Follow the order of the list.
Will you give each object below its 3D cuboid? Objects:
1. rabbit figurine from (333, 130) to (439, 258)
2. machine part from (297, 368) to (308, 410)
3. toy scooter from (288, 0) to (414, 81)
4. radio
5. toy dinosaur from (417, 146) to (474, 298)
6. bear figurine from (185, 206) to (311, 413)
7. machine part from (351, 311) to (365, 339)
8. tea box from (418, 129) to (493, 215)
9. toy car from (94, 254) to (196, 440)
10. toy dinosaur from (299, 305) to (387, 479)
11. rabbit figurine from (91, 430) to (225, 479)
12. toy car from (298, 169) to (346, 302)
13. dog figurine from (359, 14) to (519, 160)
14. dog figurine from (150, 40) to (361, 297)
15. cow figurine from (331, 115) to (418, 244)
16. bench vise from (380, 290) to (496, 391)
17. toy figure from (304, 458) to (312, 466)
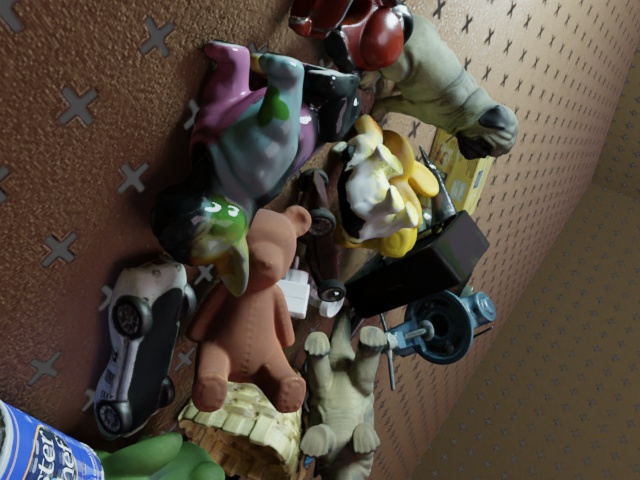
[{"bbox_3d":[0.107,-0.072,0.778,0.162,0.122,0.173,-14,107,-46],"label":"rabbit figurine"},{"bbox_3d":[-0.056,0.301,0.878,0.079,0.079,0.243,14,103,-61],"label":"machine part"},{"bbox_3d":[0.027,-0.225,0.542,0.135,0.075,0.183,-54,148,-14],"label":"toy scooter"},{"bbox_3d":[0.148,0.042,0.856,0.131,0.073,0.229,-39,-174,-40],"label":"radio"},{"bbox_3d":[0.217,0.039,0.975,0.131,0.192,0.404,-43,148,-35],"label":"toy dinosaur"},{"bbox_3d":[-0.066,0.062,0.557,0.120,0.132,0.195,11,105,-21],"label":"bear figurine"},{"bbox_3d":[0.069,0.141,0.984,0.139,0.039,0.084,-57,158,-12],"label":"machine part"},{"bbox_3d":[0.250,-0.131,0.977,0.068,0.098,0.169,-24,137,-48],"label":"tea box"},{"bbox_3d":[-0.175,0.110,0.529,0.073,0.056,0.201,-22,135,-58],"label":"toy car"},{"bbox_3d":[0.027,0.212,0.733,0.472,0.105,0.198,-77,172,-54],"label":"toy dinosaur"},{"bbox_3d":[-0.193,0.255,0.536,0.170,0.159,0.121,25,50,-39],"label":"rabbit figurine"},{"bbox_3d":[-0.001,-0.002,0.691,0.201,0.053,0.089,78,5,-50],"label":"toy car"},{"bbox_3d":[0.160,-0.195,0.668,0.121,0.191,0.172,-56,150,-11],"label":"dog figurine"},{"bbox_3d":[-0.061,-0.062,0.500,0.191,0.109,0.219,-8,121,-54],"label":"dog figurine"},{"bbox_3d":[0.056,-0.078,0.691,0.098,0.167,0.068,-27,146,24],"label":"cow figurine"},{"bbox_3d":[0.153,0.148,0.860,0.240,0.224,0.129,-5,79,-49],"label":"bench vise"},{"bbox_3d":[-0.024,0.333,0.957,0.180,0.082,0.089,-50,152,-16],"label":"toy figure"}]
